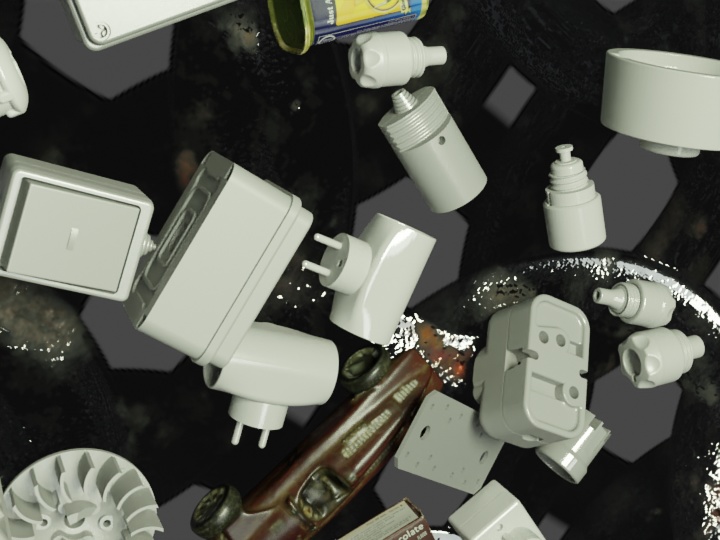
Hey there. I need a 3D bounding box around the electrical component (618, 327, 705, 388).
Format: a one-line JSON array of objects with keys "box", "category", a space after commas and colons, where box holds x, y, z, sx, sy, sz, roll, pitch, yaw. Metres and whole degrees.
[{"box": [0.232, 0.064, 0.817, 0.062, 0.043, 0.043, -11, 108, -22], "category": "electrical component"}]

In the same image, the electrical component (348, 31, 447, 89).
[{"box": [0.025, -0.134, 0.679, 0.061, 0.035, 0.035, -9, 108, -23], "category": "electrical component"}]

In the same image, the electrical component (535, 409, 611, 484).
[{"box": [0.161, 0.130, 0.808, 0.046, 0.040, 0.040, -48, 117, -11], "category": "electrical component"}]

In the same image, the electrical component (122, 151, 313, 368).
[{"box": [-0.086, -0.007, 0.643, 0.057, 0.078, 0.113, 30, 91, -24], "category": "electrical component"}]

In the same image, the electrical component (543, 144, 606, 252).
[{"box": [0.148, -0.049, 0.751, 0.040, 0.040, 0.078, -19, 111, -17], "category": "electrical component"}]

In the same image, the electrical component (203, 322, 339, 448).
[{"box": [-0.062, 0.077, 0.694, 0.077, 0.044, 0.079, 12, 100, -25], "category": "electrical component"}]

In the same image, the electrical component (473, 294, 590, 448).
[{"box": [0.118, 0.072, 0.747, 0.054, 0.059, 0.095, 22, 63, -26], "category": "electrical component"}]

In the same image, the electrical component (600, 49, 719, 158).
[{"box": [0.215, -0.110, 0.728, 0.108, 0.108, 0.060, -1, 111, -23], "category": "electrical component"}]

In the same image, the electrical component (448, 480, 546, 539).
[{"box": [0.113, 0.204, 0.787, 0.047, 0.077, 0.065, -38, 115, -9], "category": "electrical component"}]

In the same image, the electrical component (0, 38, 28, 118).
[{"box": [-0.215, -0.098, 0.582, 0.062, 0.048, 0.048, -23, 112, -8], "category": "electrical component"}]

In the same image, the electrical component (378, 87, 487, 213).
[{"box": [0.044, -0.082, 0.696, 0.043, 0.043, 0.081, -38, 115, -9], "category": "electrical component"}]

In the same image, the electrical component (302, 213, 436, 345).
[{"box": [0.000, 0.000, 0.700, 0.079, 0.043, 0.077, 22, 95, -27], "category": "electrical component"}]

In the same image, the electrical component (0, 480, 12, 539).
[{"box": [-0.292, 0.164, 0.587, 0.186, 0.105, 0.060, -33, 115, -12], "category": "electrical component"}]

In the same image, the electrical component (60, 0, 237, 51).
[{"box": [-0.121, -0.190, 0.588, 0.109, 0.056, 0.108, -24, 113, -15], "category": "electrical component"}]

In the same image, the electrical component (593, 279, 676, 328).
[{"box": [0.201, 0.023, 0.797, 0.061, 0.035, 0.035, 9, 101, -23], "category": "electrical component"}]

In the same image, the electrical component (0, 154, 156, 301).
[{"box": [-0.161, -0.022, 0.616, 0.096, 0.061, 0.061, 14, 99, -26], "category": "electrical component"}]
